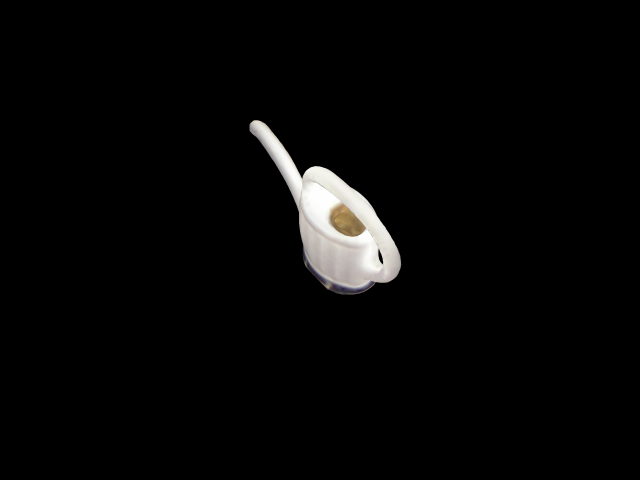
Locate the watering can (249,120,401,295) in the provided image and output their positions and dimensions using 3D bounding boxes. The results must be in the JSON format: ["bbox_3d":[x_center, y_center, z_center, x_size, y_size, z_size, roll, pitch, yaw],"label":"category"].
[{"bbox_3d":[0.003,-0.043,0.850,0.105,0.352,0.219,-33,-31,-22],"label":"watering can"}]
